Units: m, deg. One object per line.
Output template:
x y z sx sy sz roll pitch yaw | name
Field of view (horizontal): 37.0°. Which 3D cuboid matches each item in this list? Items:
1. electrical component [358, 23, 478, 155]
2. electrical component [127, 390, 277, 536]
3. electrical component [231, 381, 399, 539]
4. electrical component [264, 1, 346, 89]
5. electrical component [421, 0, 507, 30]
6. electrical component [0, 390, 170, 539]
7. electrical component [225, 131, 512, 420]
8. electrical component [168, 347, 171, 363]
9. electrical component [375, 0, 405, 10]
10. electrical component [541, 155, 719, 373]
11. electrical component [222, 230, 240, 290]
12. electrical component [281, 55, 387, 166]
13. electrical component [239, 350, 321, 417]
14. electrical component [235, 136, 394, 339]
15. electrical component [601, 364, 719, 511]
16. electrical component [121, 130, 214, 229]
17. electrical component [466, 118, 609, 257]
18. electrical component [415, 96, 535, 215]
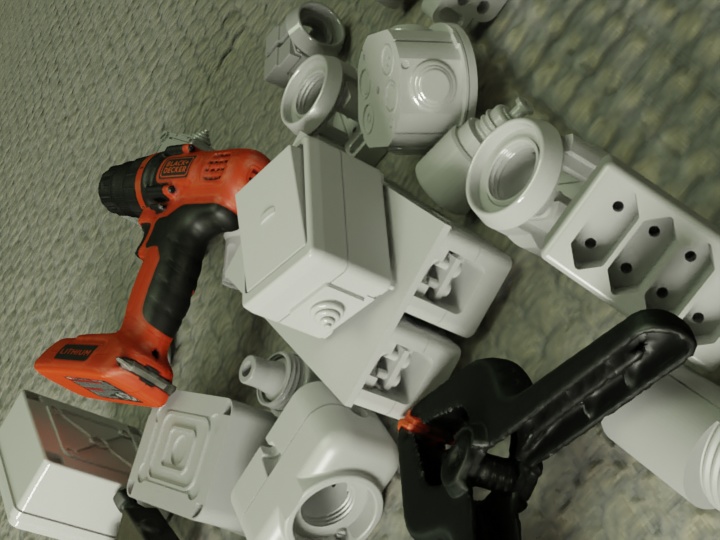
0.034 -0.106 0.639 0.080 0.051 0.080 177 90 -70 | electrical component
-0.093 0.122 0.691 0.113 0.057 0.078 -2 68 55 | electrical component
-0.024 0.119 0.598 0.095 0.054 0.059 -57 34 14 | electrical component
-0.043 -0.169 0.811 0.055 0.048 0.066 -40 41 47 | electrical component
0.063 -0.193 0.665 0.078 0.058 0.057 -54 38 18 | electrical component
-0.203 0.148 0.785 0.056 0.109 0.109 -59 33 7 | electrical component
0.000 0.000 0.632 0.105 0.060 0.186 -61 33 7 | electrical component
-0.171 0.056 0.860 0.040 0.040 0.046 -44 33 30 | electrical component
0.032 -0.234 0.729 0.096 0.061 0.061 -40 41 35 | electrical component
0.125 -0.007 0.456 0.047 0.083 0.076 -56 -4 16 | electrical component
-0.079 -0.011 0.772 0.040 0.040 0.046 -16 64 50 | electrical component
-0.016 -0.110 0.725 0.058 0.057 0.078 -47 38 27 | electrical component
-0.043 0.068 0.648 0.043 0.062 0.043 -33 45 41 | electrical component
-0.026 -0.013 0.563 0.062 0.061 0.096 -37 43 37 | electrical component
0.135 0.068 0.414 0.043 0.043 0.081 -61 33 8 | electrical component
-0.141 -0.068 0.880 0.062 0.061 0.096 22 82 57 | electrical component
0.090 -0.040 0.532 0.078 0.057 0.058 -2 68 54 | electrical component
0.066 -0.065 0.597 0.078 0.040 0.040 -45 39 29 | electrical component
